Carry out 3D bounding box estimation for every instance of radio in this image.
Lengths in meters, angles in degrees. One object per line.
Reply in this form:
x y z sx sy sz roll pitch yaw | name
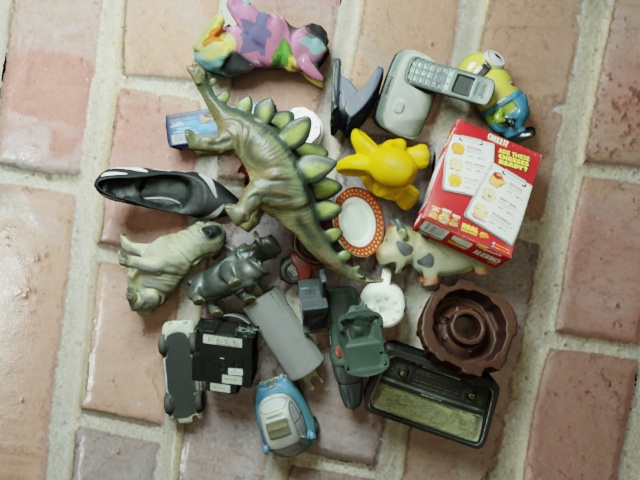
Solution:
0.207 0.281 1.001 0.230 0.073 0.131 18 95 1 | radio

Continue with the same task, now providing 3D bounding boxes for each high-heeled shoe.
-0.269 -0.085 0.967 0.249 0.145 0.086 9 95 4 | high-heeled shoe

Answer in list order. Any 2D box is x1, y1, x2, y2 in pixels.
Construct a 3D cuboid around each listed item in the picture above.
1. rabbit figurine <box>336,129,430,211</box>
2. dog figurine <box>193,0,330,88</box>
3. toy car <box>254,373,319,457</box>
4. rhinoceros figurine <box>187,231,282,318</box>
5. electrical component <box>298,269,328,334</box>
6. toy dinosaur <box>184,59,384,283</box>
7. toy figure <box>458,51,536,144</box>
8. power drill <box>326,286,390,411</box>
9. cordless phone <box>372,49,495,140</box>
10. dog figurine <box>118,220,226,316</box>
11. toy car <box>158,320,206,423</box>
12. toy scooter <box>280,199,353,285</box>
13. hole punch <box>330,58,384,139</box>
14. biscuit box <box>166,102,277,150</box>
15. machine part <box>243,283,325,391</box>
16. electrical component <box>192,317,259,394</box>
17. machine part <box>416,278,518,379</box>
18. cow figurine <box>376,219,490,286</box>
0.118 -0.132 0.931 0.162 0.173 0.121 26 99 -3 | rabbit figurine
-0.091 -0.330 0.963 0.219 0.108 0.191 39 94 -2 | dog figurine
-0.067 0.338 1.006 0.109 0.103 0.161 -17 95 3 | toy car
-0.153 0.059 0.975 0.190 0.112 0.073 -32 133 13 | rhinoceros figurine
-0.012 0.106 0.968 0.048 0.075 0.119 -7 138 -6 | electrical component
-0.068 -0.095 0.892 0.198 0.105 0.471 -31 99 2 | toy dinosaur
0.313 -0.252 0.959 0.089 0.082 0.180 -29 94 2 | toy figure
0.062 0.192 0.939 0.086 0.207 0.232 -7 82 -3 | power drill
0.198 -0.239 0.940 0.184 0.088 0.146 20 94 16 | cordless phone
-0.266 0.054 1.008 0.191 0.121 0.172 -7 128 -13 | dog figurine
-0.264 0.253 1.034 0.074 0.056 0.201 -4 95 -3 | toy car
-0.002 -0.003 0.994 0.135 0.075 0.183 4 97 2 | toy scooter
0.061 -0.245 0.951 0.092 0.142 0.115 7 83 -1 | hole punch
-0.179 -0.211 0.995 0.203 0.063 0.059 -7 94 4 | biscuit box
-0.067 0.174 1.007 0.079 0.079 0.243 -33 90 5 | machine part
-0.172 0.214 0.977 0.115 0.058 0.134 9 108 5 | electrical component
0.261 0.160 0.968 0.179 0.056 0.179 2 66 -5 | machine part
0.199 0.016 0.979 0.195 0.085 0.127 -9 91 0 | cow figurine
